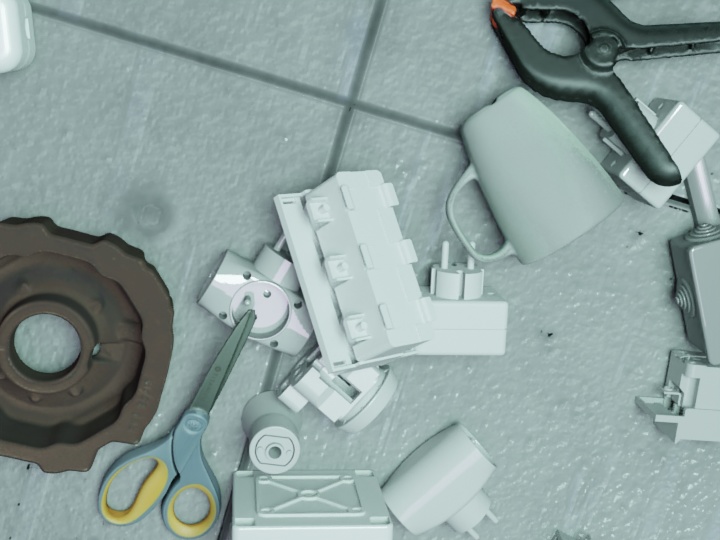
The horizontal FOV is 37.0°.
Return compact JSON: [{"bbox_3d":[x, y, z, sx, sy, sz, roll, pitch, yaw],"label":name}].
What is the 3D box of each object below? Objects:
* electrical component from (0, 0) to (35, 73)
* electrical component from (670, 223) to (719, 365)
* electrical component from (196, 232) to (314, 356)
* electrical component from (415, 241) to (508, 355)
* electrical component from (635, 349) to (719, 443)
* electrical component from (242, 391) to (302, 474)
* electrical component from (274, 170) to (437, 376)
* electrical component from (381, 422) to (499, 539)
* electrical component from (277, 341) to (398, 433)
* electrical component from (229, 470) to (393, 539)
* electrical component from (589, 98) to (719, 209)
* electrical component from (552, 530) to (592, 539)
[{"bbox_3d":[-0.260,-0.150,0.678,0.095,0.059,0.053,-4,103,-5],"label":"electrical component"},{"bbox_3d":[0.275,0.010,0.766,0.100,0.048,0.099,-15,103,-1],"label":"electrical component"},{"bbox_3d":[-0.060,0.008,0.742,0.077,0.044,0.079,30,97,-12],"label":"electrical component"},{"bbox_3d":[0.068,0.017,0.757,0.066,0.047,0.076,1,102,-6],"label":"electrical component"},{"bbox_3d":[0.252,0.093,0.797,0.081,0.042,0.063,4,101,-8],"label":"electrical component"},{"bbox_3d":[-0.061,0.116,0.755,0.044,0.065,0.044,-1,102,-6],"label":"electrical component"},{"bbox_3d":[0.000,0.000,0.709,0.079,0.063,0.121,-8,75,-42],"label":"electrical component"},{"bbox_3d":[0.069,0.166,0.792,0.077,0.043,0.079,-42,104,4],"label":"electrical component"},{"bbox_3d":[-0.011,0.077,0.757,0.057,0.058,0.078,42,95,-10],"label":"electrical component"},{"bbox_3d":[-0.037,0.182,0.751,0.109,0.108,0.056,1,100,-7],"label":"electrical component"},{"bbox_3d":[0.193,-0.093,0.747,0.077,0.047,0.065,37,96,-12],"label":"electrical component"},{"bbox_3d":[0.167,0.235,0.817,0.055,0.048,0.066,28,98,-4],"label":"electrical component"}]
